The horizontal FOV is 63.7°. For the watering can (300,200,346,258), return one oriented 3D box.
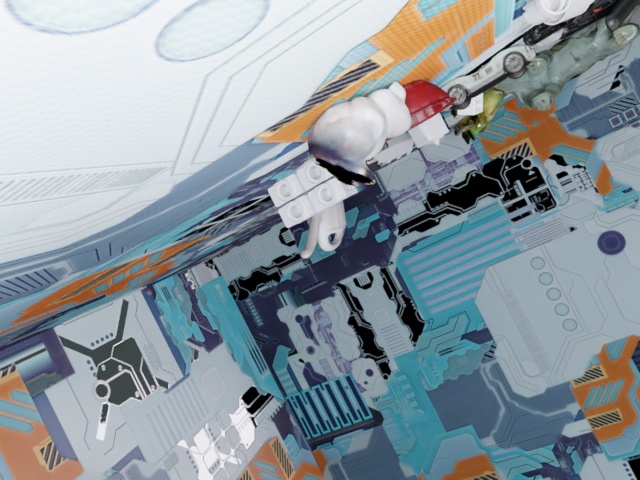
[{"bbox_3d":[0.004,-0.073,1.450,0.103,0.223,0.350,-9,-174,19],"label":"watering can"}]

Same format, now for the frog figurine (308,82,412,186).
[{"bbox_3d":[0.059,-0.162,0.711,0.160,0.123,0.136,-63,176,-7],"label":"frog figurine"}]

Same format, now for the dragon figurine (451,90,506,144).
[{"bbox_3d":[0.482,-0.386,1.422,0.241,0.122,0.412,-35,-179,11],"label":"dragon figurine"}]
